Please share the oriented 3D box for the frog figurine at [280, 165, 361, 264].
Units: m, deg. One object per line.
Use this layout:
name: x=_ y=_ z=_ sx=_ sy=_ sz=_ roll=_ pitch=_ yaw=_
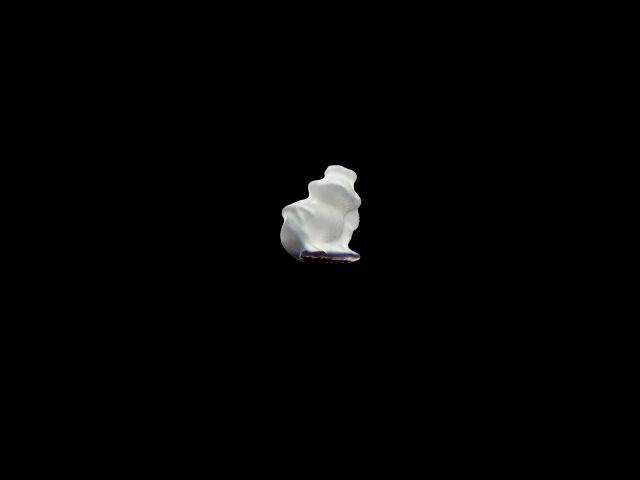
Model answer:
frog figurine: x=0.003 y=-0.043 z=0.850 sx=0.137 sy=0.161 sz=0.121 roll=4 pitch=-11 yaw=-19
